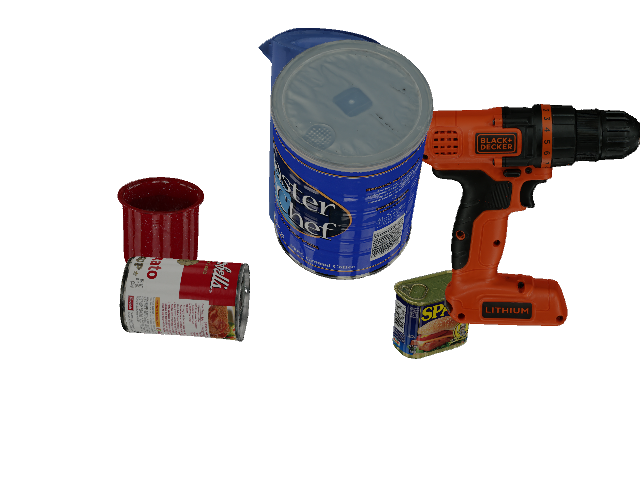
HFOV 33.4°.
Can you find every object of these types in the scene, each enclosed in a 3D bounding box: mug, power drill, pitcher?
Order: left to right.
[{"bbox_3d":[-0.181,-0.019,1.178,0.093,0.081,0.117,-12,32,-29],"label":"mug"},{"bbox_3d":[0.008,-0.131,1.312,0.144,0.243,0.149,-9,28,-29],"label":"pitcher"},{"bbox_3d":[0.174,-0.023,0.906,0.184,0.188,0.057,1,17,10],"label":"power drill"}]

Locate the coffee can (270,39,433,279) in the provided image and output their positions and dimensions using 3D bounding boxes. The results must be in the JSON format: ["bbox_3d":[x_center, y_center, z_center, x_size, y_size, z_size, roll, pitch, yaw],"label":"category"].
[{"bbox_3d":[0.018,-0.052,0.728,0.103,0.103,0.140,0,-32,-1],"label":"coffee can"}]

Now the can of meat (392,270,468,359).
[{"bbox_3d":[0.140,0.093,1.335,0.101,0.084,0.058,-12,30,-26],"label":"can of meat"}]

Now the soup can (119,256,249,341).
[{"bbox_3d":[-0.115,0.050,0.922,0.102,0.068,0.068,4,0,4],"label":"soup can"}]
